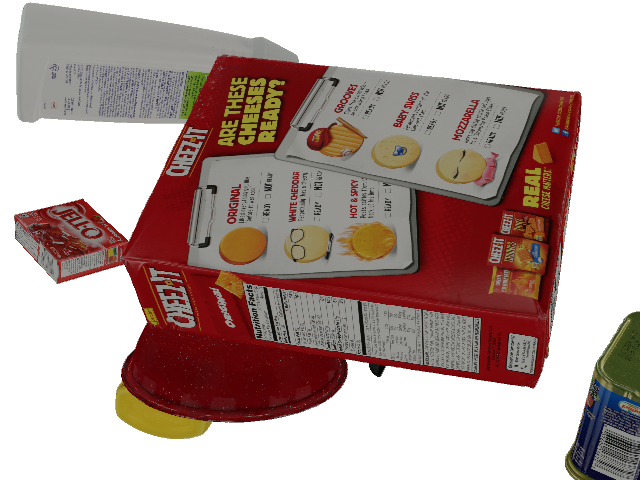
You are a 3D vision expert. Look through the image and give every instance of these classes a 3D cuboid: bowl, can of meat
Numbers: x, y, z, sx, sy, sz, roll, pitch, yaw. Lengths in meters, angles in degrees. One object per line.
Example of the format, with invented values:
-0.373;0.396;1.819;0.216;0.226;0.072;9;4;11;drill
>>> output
-0.060;0.067;0.755;0.162;0.055;0.162;1;19;-1;bowl
0.207;0.105;0.701;0.057;0.084;0.101;21;36;23;can of meat

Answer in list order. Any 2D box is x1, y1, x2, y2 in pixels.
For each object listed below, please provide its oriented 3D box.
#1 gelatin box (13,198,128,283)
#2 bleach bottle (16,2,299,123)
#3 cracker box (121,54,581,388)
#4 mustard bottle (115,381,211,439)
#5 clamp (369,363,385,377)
-0.233;-0.002;0.995;0.073;0.030;0.089;-17;40;-36;gelatin box
-0.121;-0.134;0.888;0.250;0.068;0.103;5;-33;-12;bleach bottle
0.025;-0.016;0.581;0.214;0.164;0.072;7;-40;14;cracker box
-0.138;0.134;1.123;0.096;0.058;0.191;9;23;9;mustard bottle
0.111;0.081;1.179;0.120;0.171;0.039;5;-43;-6;clamp
